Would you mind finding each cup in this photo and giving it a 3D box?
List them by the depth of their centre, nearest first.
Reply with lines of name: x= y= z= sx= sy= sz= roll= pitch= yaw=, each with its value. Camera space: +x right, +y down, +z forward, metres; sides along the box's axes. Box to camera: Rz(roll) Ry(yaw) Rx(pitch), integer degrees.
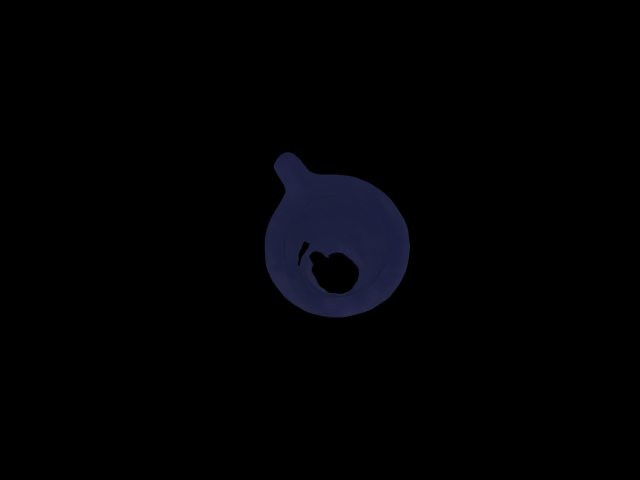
cup: x=0.004 y=0.001 z=0.400 sx=0.092 sy=0.095 sz=0.117 roll=-31 pitch=78 yaw=-7
